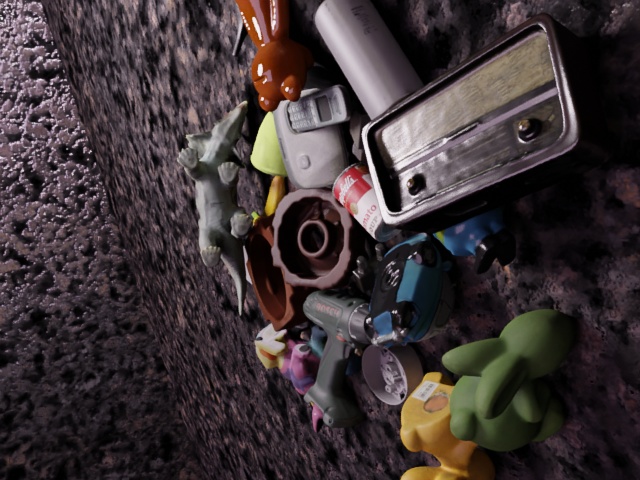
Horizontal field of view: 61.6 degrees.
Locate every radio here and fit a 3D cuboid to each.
[{"bbox_3d":[0.152,-0.098,0.532,0.230,0.073,0.131,-26,66,46],"label":"radio"}]

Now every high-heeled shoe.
[{"bbox_3d":[-0.043,-0.324,0.830,0.249,0.086,0.145,29,101,25],"label":"high-heeled shoe"}]

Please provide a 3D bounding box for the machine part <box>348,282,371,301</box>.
[{"bbox_3d":[0.092,0.112,0.881,0.139,0.039,0.084,15,115,57],"label":"machine part"}]

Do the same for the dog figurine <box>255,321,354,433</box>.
[{"bbox_3d":[-0.027,0.280,1.097,0.192,0.108,0.219,3,117,32],"label":"dog figurine"}]

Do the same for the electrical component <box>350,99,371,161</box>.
[{"bbox_3d":[0.070,-0.156,0.746,0.078,0.045,0.102,-104,14,-59],"label":"electrical component"}]

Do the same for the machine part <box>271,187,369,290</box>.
[{"bbox_3d":[-0.002,-0.003,0.876,0.180,0.056,0.179,-1,87,36],"label":"machine part"}]

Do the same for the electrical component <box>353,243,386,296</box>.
[{"bbox_3d":[0.083,0.048,0.828,0.021,0.063,0.093,46,163,40],"label":"electrical component"}]

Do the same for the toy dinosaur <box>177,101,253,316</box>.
[{"bbox_3d":[-0.194,-0.066,1.062,0.192,0.131,0.404,-117,24,-84],"label":"toy dinosaur"}]

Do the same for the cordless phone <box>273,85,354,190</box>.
[{"bbox_3d":[0.011,-0.149,0.776,0.184,0.089,0.146,11,117,64],"label":"cordless phone"}]

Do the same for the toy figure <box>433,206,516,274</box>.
[{"bbox_3d":[0.157,-0.043,0.636,0.180,0.082,0.089,52,127,41],"label":"toy figure"}]

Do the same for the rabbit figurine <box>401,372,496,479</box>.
[{"bbox_3d":[0.191,0.295,0.748,0.122,0.162,0.173,-8,120,47],"label":"rabbit figurine"}]

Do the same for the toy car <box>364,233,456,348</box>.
[{"bbox_3d":[0.131,0.078,0.723,0.103,0.162,0.109,29,146,-18],"label":"toy car"}]

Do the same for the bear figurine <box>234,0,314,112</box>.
[{"bbox_3d":[-0.046,-0.285,0.737,0.120,0.132,0.195,-5,107,62],"label":"bear figurine"}]

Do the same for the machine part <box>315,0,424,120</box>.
[{"bbox_3d":[0.064,-0.228,0.674,0.243,0.079,0.079,63,150,13],"label":"machine part"}]

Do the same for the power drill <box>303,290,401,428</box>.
[{"bbox_3d":[0.042,0.189,0.856,0.232,0.086,0.207,27,118,54],"label":"power drill"}]

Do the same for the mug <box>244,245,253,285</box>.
[{"bbox_3d":[-0.132,0.071,1.182,0.107,0.081,0.109,47,147,21],"label":"mug"}]

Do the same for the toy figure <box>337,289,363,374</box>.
[{"bbox_3d":[0.046,0.166,0.975,0.064,0.058,0.154,-6,104,21],"label":"toy figure"}]

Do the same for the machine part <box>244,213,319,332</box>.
[{"bbox_3d":[-0.066,0.061,1.038,0.201,0.087,0.201,68,152,16],"label":"machine part"}]

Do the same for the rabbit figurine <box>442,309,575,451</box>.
[{"bbox_3d":[0.214,0.147,0.617,0.121,0.159,0.170,52,132,45],"label":"rabbit figurine"}]
